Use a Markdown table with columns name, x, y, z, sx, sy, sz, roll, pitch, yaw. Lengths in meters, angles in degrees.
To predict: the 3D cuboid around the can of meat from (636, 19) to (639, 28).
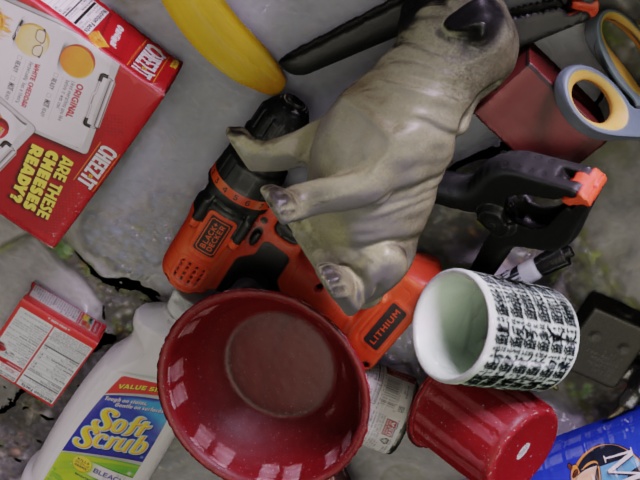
| name | x | y | z | sx | sy | sz | roll | pitch | yaw |
| --- | --- | --- | --- | --- | --- | --- | --- | --- | --- |
| can of meat | 0.270 | -0.137 | 0.677 | 0.102 | 0.057 | 0.084 | 34 | 116 | -12 |

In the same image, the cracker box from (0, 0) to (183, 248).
| name | x | y | z | sx | sy | sz | roll | pitch | yaw |
| --- | --- | --- | --- | --- | --- | --- | --- | --- | --- |
| cracker box | -0.231 | -0.121 | 0.757 | 0.213 | 0.072 | 0.164 | 35 | 120 | -13 |

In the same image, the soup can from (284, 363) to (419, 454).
| name | x | y | z | sx | sy | sz | roll | pitch | yaw |
| --- | --- | --- | --- | --- | --- | --- | --- | --- | --- |
| soup can | 0.021 | 0.124 | 0.859 | 0.102 | 0.068 | 0.069 | 22 | 121 | -4 |

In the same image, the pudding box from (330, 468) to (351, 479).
| name | x | y | z | sx | sy | sz | roll | pitch | yaw |
| --- | --- | --- | --- | --- | --- | --- | --- | --- | --- |
| pudding box | -0.025 | 0.204 | 0.913 | 0.090 | 0.039 | 0.113 | -23 | 94 | 19 |

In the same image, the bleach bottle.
| name | x | y | z | sx | sy | sz | roll | pitch | yaw |
| --- | --- | --- | --- | --- | --- | --- | --- | --- | --- |
| bleach bottle | -0.164 | 0.135 | 0.900 | 0.102 | 0.068 | 0.251 | 27 | 118 | -7 |

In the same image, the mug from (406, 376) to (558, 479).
| name | x | y | z | sx | sy | sz | roll | pitch | yaw |
| --- | --- | --- | --- | --- | --- | --- | --- | --- | --- |
| mug | 0.136 | 0.143 | 0.830 | 0.082 | 0.117 | 0.093 | 34 | 110 | 39 |

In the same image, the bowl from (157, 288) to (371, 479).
| name | x | y | z | sx | sy | sz | roll | pitch | yaw |
| --- | --- | --- | --- | --- | --- | --- | --- | --- | --- |
| bowl | -0.036 | 0.103 | 0.790 | 0.162 | 0.055 | 0.162 | 4 | 108 | 13 |

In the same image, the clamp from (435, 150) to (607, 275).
| name | x | y | z | sx | sy | sz | roll | pitch | yaw |
| --- | --- | --- | --- | --- | --- | --- | --- | --- | --- |
| clamp | 0.118 | -0.028 | 0.740 | 0.120 | 0.039 | 0.172 | 38 | 148 | -14 |

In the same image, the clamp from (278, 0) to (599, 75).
| name | x | y | z | sx | sy | sz | roll | pitch | yaw |
| --- | --- | --- | --- | --- | --- | --- | --- | --- | --- |
| clamp | 0.074 | -0.164 | 0.703 | 0.210 | 0.036 | 0.165 | 16 | 121 | -1 |

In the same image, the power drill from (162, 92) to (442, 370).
| name | x | y | z | sx | sy | sz | roll | pitch | yaw |
| --- | --- | --- | --- | --- | --- | --- | --- | --- | --- |
| power drill | -0.005 | 0.001 | 0.801 | 0.187 | 0.057 | 0.185 | 32 | 122 | -7 |

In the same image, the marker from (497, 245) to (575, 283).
| name | x | y | z | sx | sy | sz | roll | pitch | yaw |
| --- | --- | --- | --- | --- | --- | --- | --- | --- | --- |
| marker | 0.139 | 0.035 | 0.818 | 0.121 | 0.020 | 0.020 | -30 | 111 | 23 |

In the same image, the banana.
| name | x | y | z | sx | sy | sz | roll | pitch | yaw |
| --- | --- | --- | --- | --- | --- | --- | --- | --- | --- |
| banana | -0.081 | -0.182 | 0.717 | 0.070 | 0.037 | 0.198 | -9 | 118 | 15 |

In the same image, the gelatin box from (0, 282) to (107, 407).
| name | x | y | z | sx | sy | sz | roll | pitch | yaw |
| --- | --- | --- | --- | --- | --- | --- | --- | --- | --- |
| gelatin box | -0.234 | 0.089 | 0.902 | 0.073 | 0.030 | 0.089 | 33 | 119 | -12 |

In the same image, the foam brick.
| name | x | y | z | sx | sy | sz | roll | pitch | yaw |
| --- | --- | --- | --- | --- | --- | --- | --- | --- | --- |
| foam brick | 0.149 | -0.088 | 0.727 | 0.078 | 0.053 | 0.051 | 40 | 118 | -13 |

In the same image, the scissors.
| name | x | y | z | sx | sy | sz | roll | pitch | yaw |
| --- | --- | --- | --- | --- | --- | --- | --- | --- | --- |
| scissors | 0.222 | -0.056 | 0.705 | 0.202 | 0.096 | 0.016 | 59 | 156 | -5 |

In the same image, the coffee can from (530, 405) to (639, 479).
| name | x | y | z | sx | sy | sz | roll | pitch | yaw |
| --- | --- | --- | --- | --- | --- | --- | --- | --- | --- |
| coffee can | 0.234 | 0.193 | 0.845 | 0.140 | 0.102 | 0.102 | -26 | 113 | 22 |
